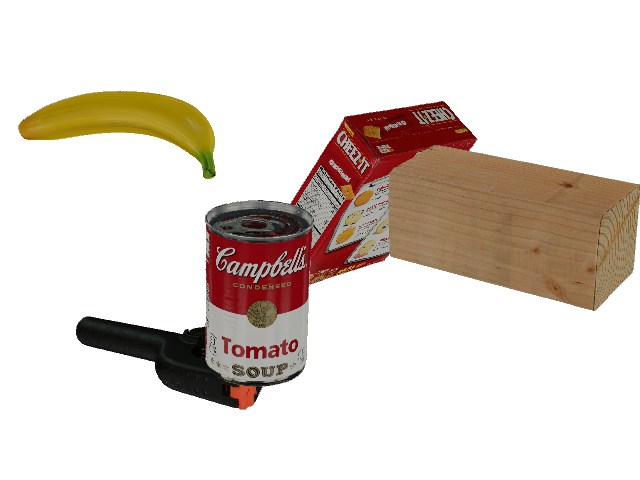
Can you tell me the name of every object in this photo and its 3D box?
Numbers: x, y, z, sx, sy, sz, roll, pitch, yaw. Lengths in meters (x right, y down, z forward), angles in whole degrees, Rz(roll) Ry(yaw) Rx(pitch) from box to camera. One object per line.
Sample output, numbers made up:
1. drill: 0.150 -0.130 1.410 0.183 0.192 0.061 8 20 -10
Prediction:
1. banana: -0.171 -0.104 0.944 0.198 0.037 0.069 12 48 19
2. cracker box: 0.050 -0.051 1.176 0.163 0.072 0.214 -16 -31 -43
3. clamp: -0.095 0.091 0.907 0.164 0.036 0.210 -9 17 -33
4. soup can: -0.040 0.033 0.681 0.068 0.102 0.068 2 21 -1
5. wood block: 0.172 -0.017 0.973 0.206 0.090 0.090 15 30 33
